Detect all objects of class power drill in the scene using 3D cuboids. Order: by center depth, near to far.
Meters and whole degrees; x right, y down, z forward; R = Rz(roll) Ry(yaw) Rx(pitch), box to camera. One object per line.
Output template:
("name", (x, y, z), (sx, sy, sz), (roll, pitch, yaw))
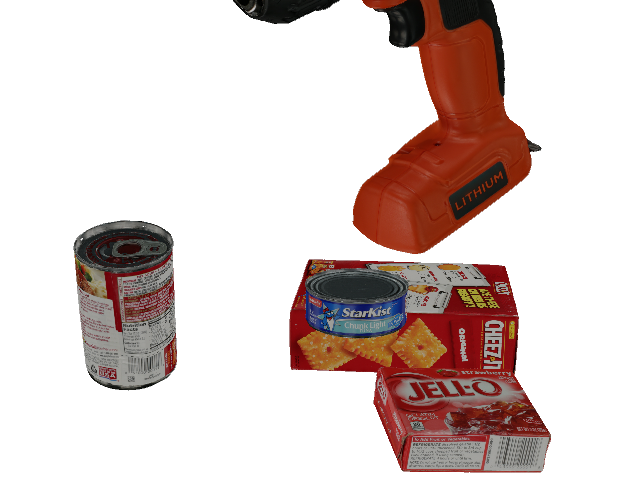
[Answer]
("power drill", (0.043, -0.089, 0.514), (0.184, 0.187, 0.057), (-33, 42, -29))

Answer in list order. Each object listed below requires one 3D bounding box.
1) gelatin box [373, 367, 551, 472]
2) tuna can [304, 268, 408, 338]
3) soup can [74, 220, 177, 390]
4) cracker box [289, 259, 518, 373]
("gelatin box", (0.082, 0.105, 0.636), (0.089, 0.030, 0.073), (3, 24, -11))
("tuna can", (0.030, 0.051, 0.884), (0.086, 0.034, 0.086), (0, 16, 0))
("soup can", (-0.136, 0.046, 0.756), (0.068, 0.102, 0.068), (1, 29, -1))
("cracker box", (0.083, 0.076, 1.073), (0.214, 0.072, 0.164), (2, 16, 5))
